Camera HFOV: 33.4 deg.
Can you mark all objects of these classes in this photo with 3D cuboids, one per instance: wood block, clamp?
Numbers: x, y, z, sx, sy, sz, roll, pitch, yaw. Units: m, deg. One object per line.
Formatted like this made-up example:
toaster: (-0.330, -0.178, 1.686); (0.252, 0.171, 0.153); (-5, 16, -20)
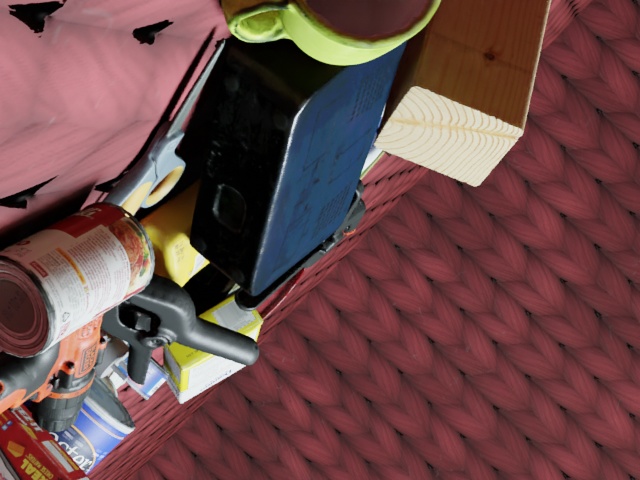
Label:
wood block: (0.120, -0.161, 0.840); (0.090, 0.090, 0.206); (123, -14, -60)
clamp: (-0.121, 0.070, 0.872); (0.120, 0.039, 0.171); (-12, 148, 4)
clamp: (-0.007, 0.001, 1.053); (0.164, 0.036, 0.210); (-45, 175, 8)

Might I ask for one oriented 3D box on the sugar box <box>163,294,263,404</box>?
sugar box: (-0.113, 0.113, 1.093); (0.093, 0.048, 0.176); (-30, 170, -17)

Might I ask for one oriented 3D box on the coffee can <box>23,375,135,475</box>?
coffee can: (-0.259, 0.190, 1.000); (0.140, 0.103, 0.103); (-44, 174, -4)

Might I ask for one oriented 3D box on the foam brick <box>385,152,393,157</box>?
foam brick: (0.075, -0.140, 1.173); (0.053, 0.078, 0.051); (-49, 175, 37)

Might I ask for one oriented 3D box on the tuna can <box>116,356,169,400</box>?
tuna can: (-0.192, 0.119, 1.068); (0.033, 0.086, 0.086); (-46, 175, -9)

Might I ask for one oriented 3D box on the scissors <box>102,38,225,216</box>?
scissors: (-0.098, -0.070, 0.732); (0.202, 0.016, 0.096); (-48, 175, 30)

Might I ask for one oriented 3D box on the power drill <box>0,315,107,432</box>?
power drill: (-0.239, 0.125, 0.793); (0.187, 0.057, 0.185); (-43, 160, -43)

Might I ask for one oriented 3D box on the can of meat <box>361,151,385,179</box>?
can of meat: (0.029, -0.102, 1.237); (0.102, 0.057, 0.083); (-48, 171, 31)

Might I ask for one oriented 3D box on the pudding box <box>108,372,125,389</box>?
pudding box: (-0.227, 0.134, 1.176); (0.089, 0.039, 0.114); (-39, 170, -45)

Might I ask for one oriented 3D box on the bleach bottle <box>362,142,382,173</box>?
bleach bottle: (-0.021, -0.037, 1.189); (0.251, 0.068, 0.102); (-53, 177, 40)

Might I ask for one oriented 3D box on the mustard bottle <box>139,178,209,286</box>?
mustard bottle: (-0.082, -0.030, 0.916); (0.191, 0.058, 0.096); (-41, 164, -35)

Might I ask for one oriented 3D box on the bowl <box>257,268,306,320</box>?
bowl: (-0.091, 0.053, 1.339); (0.162, 0.055, 0.162); (-40, -163, 14)

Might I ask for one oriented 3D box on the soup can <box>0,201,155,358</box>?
soup can: (-0.162, 0.024, 0.675); (0.069, 0.068, 0.102); (-49, 173, 35)

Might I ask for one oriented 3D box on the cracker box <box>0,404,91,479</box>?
cracker box: (-0.296, 0.256, 0.904); (0.213, 0.164, 0.072); (-45, 172, -3)
